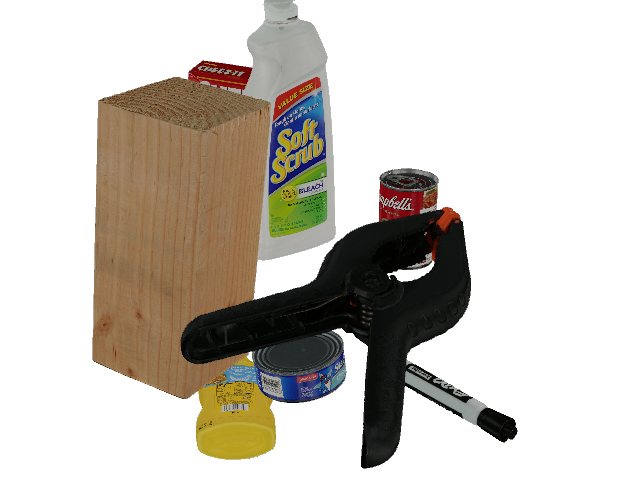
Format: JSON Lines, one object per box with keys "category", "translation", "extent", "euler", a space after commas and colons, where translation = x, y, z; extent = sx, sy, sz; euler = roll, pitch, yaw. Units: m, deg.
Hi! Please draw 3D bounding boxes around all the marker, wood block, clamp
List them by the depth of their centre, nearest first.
{"category": "clamp", "translation": [0.029, 0.041, 0.536], "extent": [0.171, 0.039, 0.120], "euler": [-33, 58, -32]}
{"category": "wood block", "translation": [-0.103, -0.003, 0.780], "extent": [0.090, 0.206, 0.090], "euler": [18, 27, 25]}
{"category": "marker", "translation": [0.098, 0.119, 0.802], "extent": [0.020, 0.020, 0.121], "euler": [0, 19, -44]}

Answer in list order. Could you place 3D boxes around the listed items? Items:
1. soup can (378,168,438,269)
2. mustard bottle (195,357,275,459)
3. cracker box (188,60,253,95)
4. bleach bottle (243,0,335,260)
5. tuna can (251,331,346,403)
{"category": "soup can", "translation": [0.101, -0.025, 1.245], "extent": [0.068, 0.102, 0.068], "euler": [1, 24, 0]}
{"category": "mustard bottle", "translation": [-0.108, 0.200, 1.360], "extent": [0.096, 0.058, 0.191], "euler": [-4, 26, -3]}
{"category": "cracker box", "translation": [-0.093, -0.112, 1.383], "extent": [0.164, 0.214, 0.072], "euler": [10, 23, 7]}
{"category": "bleach bottle", "translation": [-0.039, -0.110, 1.036], "extent": [0.102, 0.251, 0.068], "euler": [-16, 31, -22]}
{"category": "tuna can", "translation": [-0.019, 0.115, 0.991], "extent": [0.086, 0.034, 0.086], "euler": [-7, 24, 3]}
